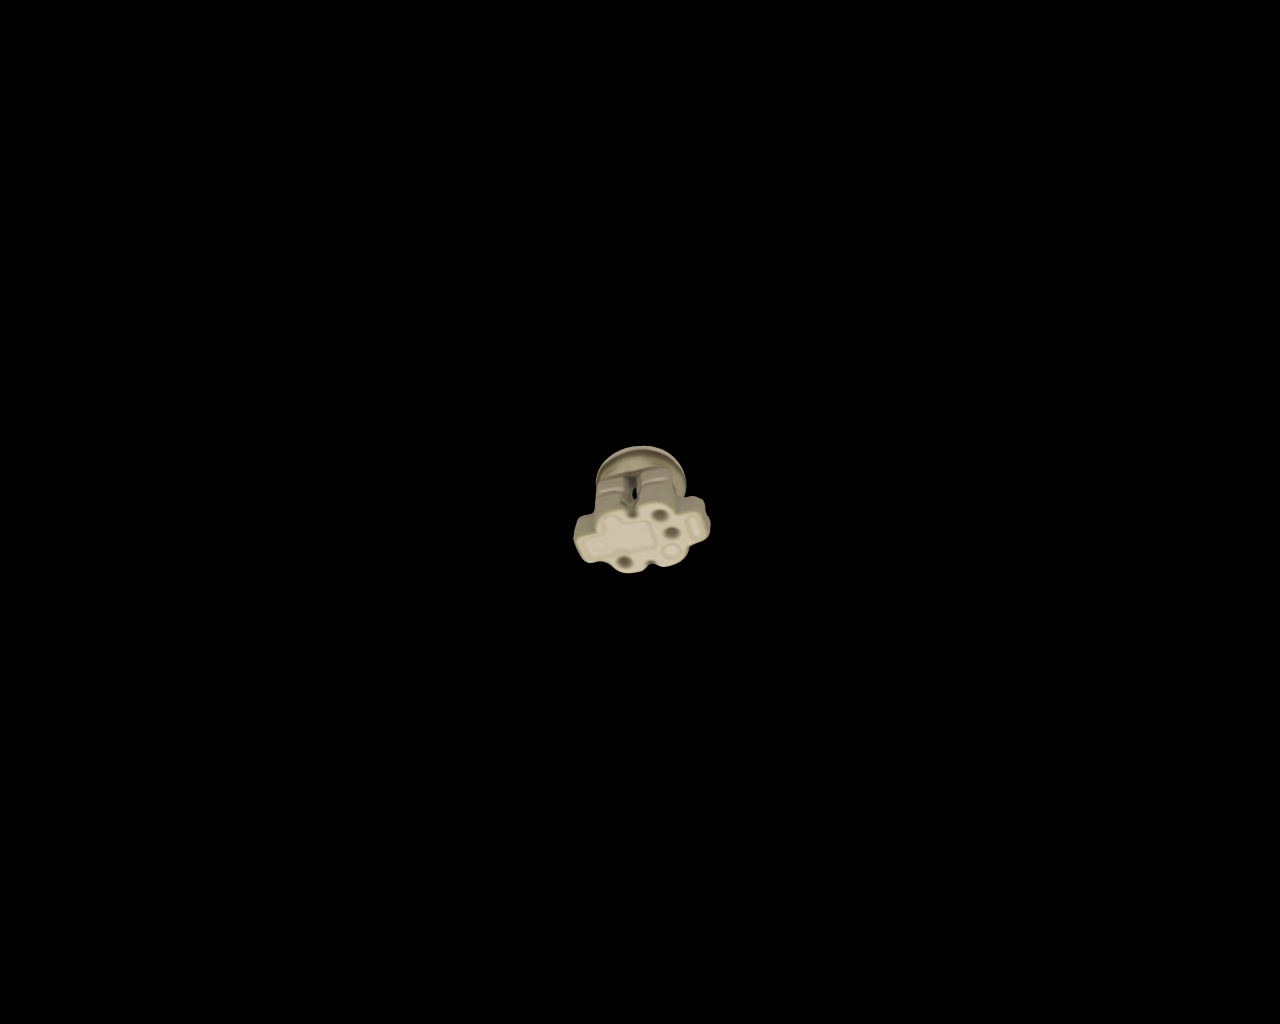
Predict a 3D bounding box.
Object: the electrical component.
[{"bbox_3d":[0.001,-0.003,0.650,0.078,0.058,0.057,-12,40,10],"label":"electrical component"}]
